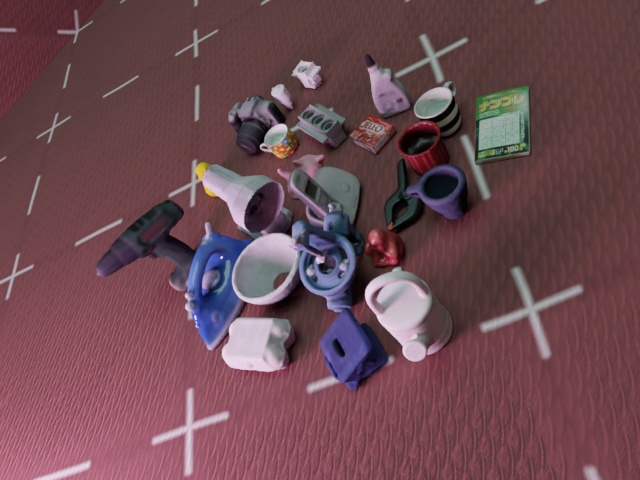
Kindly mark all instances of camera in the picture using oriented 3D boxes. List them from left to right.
[{"bbox_3d":[-0.188,-0.306,1.521,0.142,0.101,0.137,4,61,35],"label":"camera"}]

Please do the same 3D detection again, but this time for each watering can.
[{"bbox_3d":[0.146,0.115,0.941,0.101,0.195,0.172,-40,46,3],"label":"watering can"}]

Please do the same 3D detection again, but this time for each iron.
[{"bbox_3d":[-0.236,0.094,1.242,0.118,0.142,0.258,-5,57,30],"label":"iron"}]

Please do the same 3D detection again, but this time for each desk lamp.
[{"bbox_3d":[-0.152,-0.076,1.256,0.202,0.214,0.118,26,76,42],"label":"desk lamp"}]

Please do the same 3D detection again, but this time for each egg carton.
[{"bbox_3d":[-0.123,0.208,1.138,0.149,0.070,0.107,-5,57,31],"label":"egg carton"}]

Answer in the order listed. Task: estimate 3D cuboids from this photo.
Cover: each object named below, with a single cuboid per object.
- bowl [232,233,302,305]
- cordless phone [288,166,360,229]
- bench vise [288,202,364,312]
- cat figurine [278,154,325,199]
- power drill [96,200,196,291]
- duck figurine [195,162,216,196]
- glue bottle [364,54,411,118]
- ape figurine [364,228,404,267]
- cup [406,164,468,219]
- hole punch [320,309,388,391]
[{"bbox_3d":[-0.099,0.072,1.214,0.167,0.075,0.167,-17,51,23],"label":"bowl"},{"bbox_3d":[0.005,-0.111,1.199,0.094,0.186,0.147,-8,55,29],"label":"cordless phone"},{"bbox_3d":[0.000,0.009,1.093,0.121,0.220,0.207,-26,49,16],"label":"bench vise"},{"bbox_3d":[-0.036,-0.152,1.301,0.127,0.118,0.067,-2,58,32],"label":"cat figurine"},{"bbox_3d":[-0.375,0.030,1.331,0.075,0.209,0.230,23,74,41],"label":"power drill"},{"bbox_3d":[-0.284,-0.166,1.494,0.104,0.086,0.077,24,74,42],"label":"duck figurine"},{"bbox_3d":[0.141,-0.351,1.287,0.078,0.174,0.037,-18,51,22],"label":"glue bottle"},{"bbox_3d":[0.120,0.009,1.103,0.076,0.092,0.077,-46,46,-3],"label":"ape figurine"},{"bbox_3d":[0.231,-0.081,1.092,0.117,0.095,0.092,-6,56,30],"label":"cup"},{"bbox_3d":[0.051,0.195,1.019,0.101,0.091,0.108,-38,46,5],"label":"hole punch"}]
